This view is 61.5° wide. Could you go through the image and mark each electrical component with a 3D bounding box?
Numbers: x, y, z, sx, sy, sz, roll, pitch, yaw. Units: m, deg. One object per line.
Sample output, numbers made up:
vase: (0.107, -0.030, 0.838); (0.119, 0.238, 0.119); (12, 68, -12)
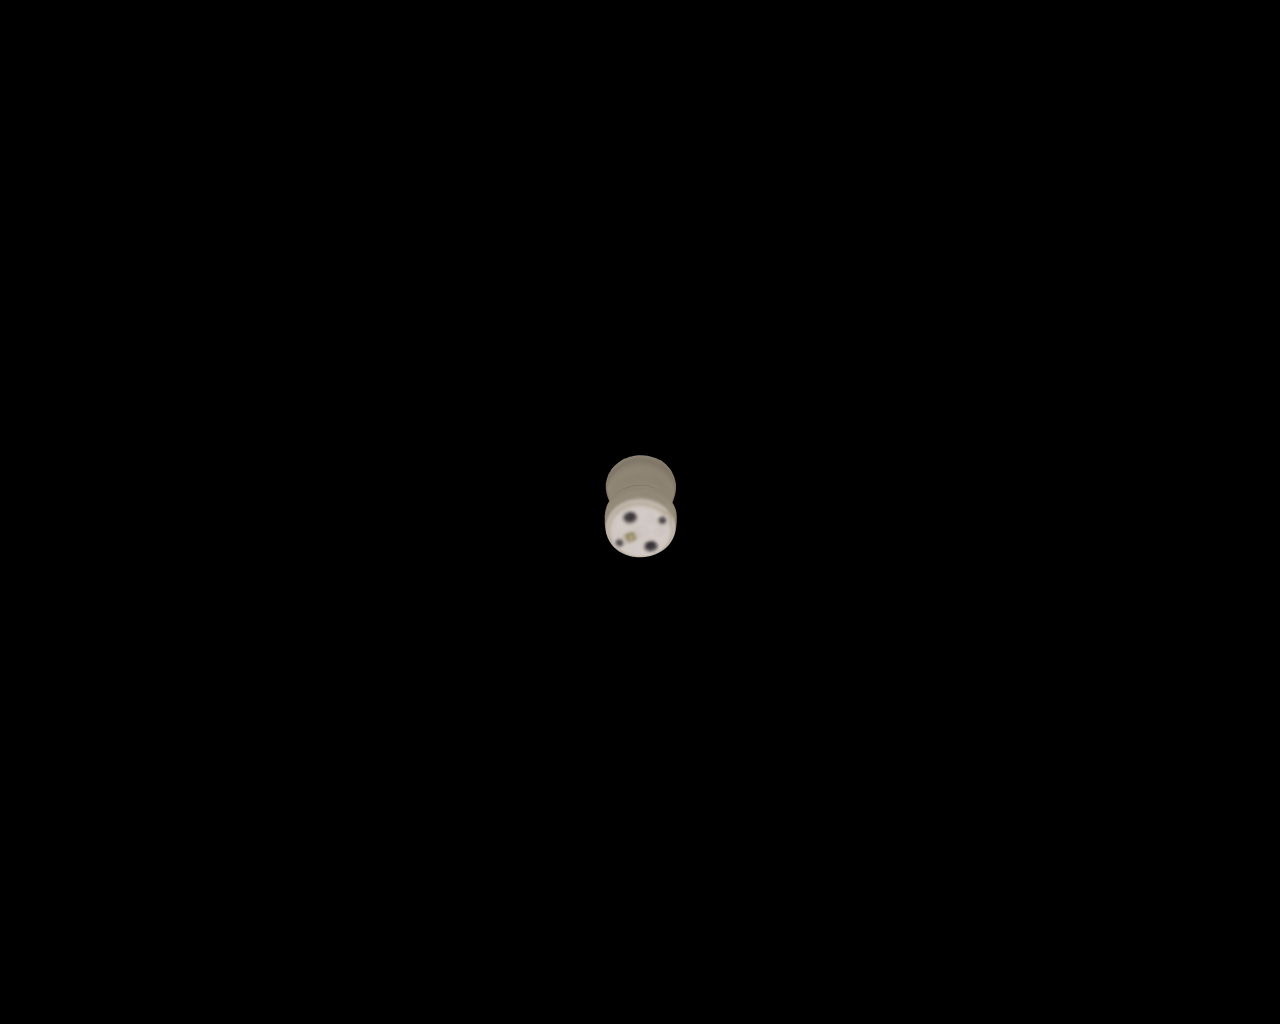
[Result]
electrical component: (0.001, -0.003, 0.650); (0.045, 0.044, 0.055); (0, 32, 0)
